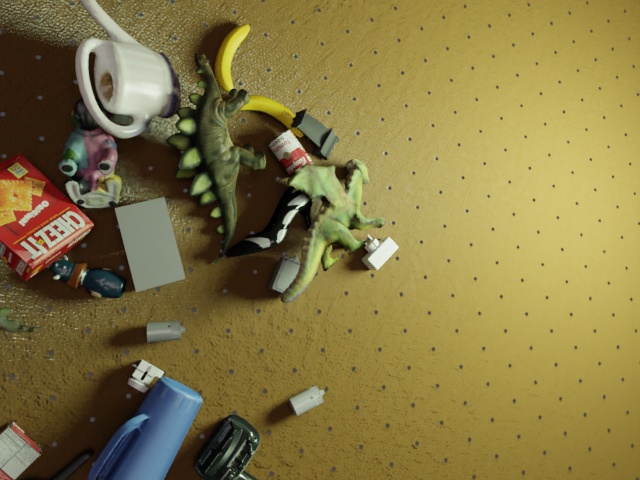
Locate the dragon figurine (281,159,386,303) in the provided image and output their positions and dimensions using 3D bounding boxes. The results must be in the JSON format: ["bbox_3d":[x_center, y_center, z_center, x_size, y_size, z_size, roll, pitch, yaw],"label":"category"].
[{"bbox_3d":[0.004,-0.061,1.214,0.417,0.242,0.121,-38,7,-35],"label":"dragon figurine"}]

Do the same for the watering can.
[{"bbox_3d":[-0.419,-0.388,1.114,0.103,0.349,0.225,-13,-4,38],"label":"watering can"}]
